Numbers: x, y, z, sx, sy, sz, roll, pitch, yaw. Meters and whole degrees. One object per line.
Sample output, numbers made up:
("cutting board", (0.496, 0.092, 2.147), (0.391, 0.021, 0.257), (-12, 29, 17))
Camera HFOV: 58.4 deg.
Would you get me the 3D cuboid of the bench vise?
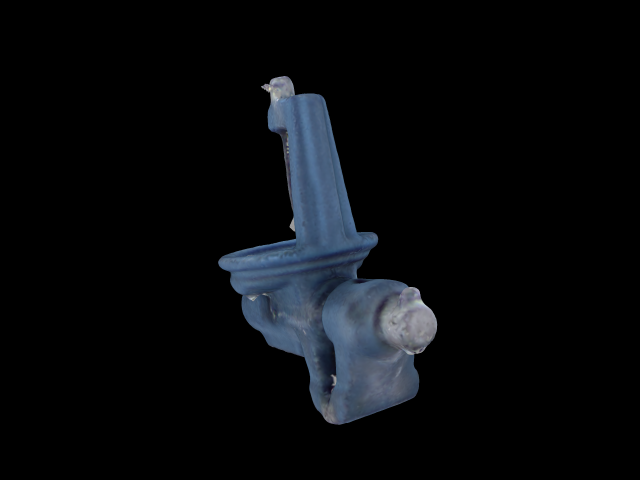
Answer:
("bench vise", (0.012, -0.001, 0.409), (0.206, 0.220, 0.122), (15, 23, 38))
